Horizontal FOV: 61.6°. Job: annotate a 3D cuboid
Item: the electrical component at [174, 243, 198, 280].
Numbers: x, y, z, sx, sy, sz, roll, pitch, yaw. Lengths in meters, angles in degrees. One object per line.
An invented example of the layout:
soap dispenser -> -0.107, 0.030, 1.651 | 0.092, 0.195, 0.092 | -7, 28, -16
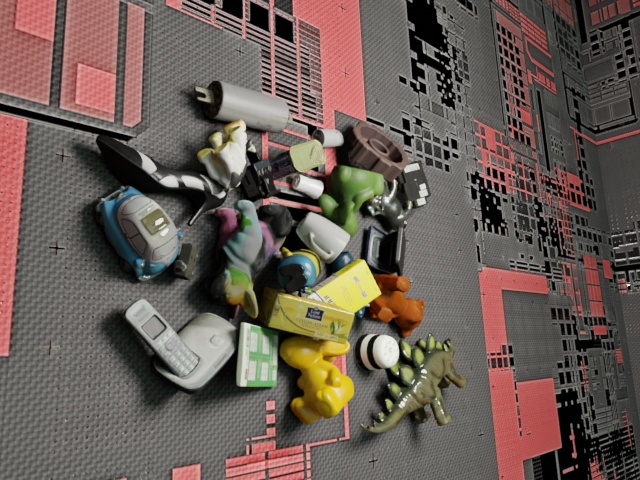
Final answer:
electrical component -> -0.236, 0.037, 0.951 | 0.021, 0.094, 0.063 | 11, 77, 2

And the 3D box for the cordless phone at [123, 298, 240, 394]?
cordless phone -> -0.238, 0.156, 0.922 | 0.184, 0.089, 0.146 | 54, 49, -14

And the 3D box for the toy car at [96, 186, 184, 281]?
toy car -> -0.291, -0.018, 0.899 | 0.109, 0.103, 0.161 | -42, 111, -42

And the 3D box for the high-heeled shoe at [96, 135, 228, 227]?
high-heeled shoe -> -0.268, -0.134, 0.967 | 0.248, 0.086, 0.145 | 47, 49, -31

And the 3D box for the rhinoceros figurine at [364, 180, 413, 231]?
rhinoceros figurine -> 0.155, -0.098, 1.371 | 0.190, 0.073, 0.112 | 42, 64, -30

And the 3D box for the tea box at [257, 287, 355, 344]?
tea box -> -0.030, 0.149, 1.069 | 0.169, 0.098, 0.068 | 16, 89, -23

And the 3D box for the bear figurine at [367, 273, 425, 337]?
bear figurine -> 0.197, 0.167, 1.306 | 0.195, 0.132, 0.120 | 38, 82, -26

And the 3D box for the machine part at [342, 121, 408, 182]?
machine part -> 0.139, -0.220, 1.342 | 0.179, 0.056, 0.179 | 26, 35, -20

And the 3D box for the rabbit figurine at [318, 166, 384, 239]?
rabbit figurine -> 0.067, -0.080, 1.235 | 0.159, 0.121, 0.170 | -7, 107, -70

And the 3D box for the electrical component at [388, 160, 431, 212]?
electrical component -> 0.244, -0.143, 1.471 | 0.115, 0.058, 0.134 | -16, 91, -42

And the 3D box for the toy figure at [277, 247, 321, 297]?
toy figure -> -0.041, 0.064, 1.078 | 0.089, 0.180, 0.082 | 10, 93, -3

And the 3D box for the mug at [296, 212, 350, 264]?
mug -> -0.002, -0.004, 1.178 | 0.107, 0.081, 0.109 | 38, 33, -5

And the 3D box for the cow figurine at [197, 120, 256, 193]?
cow figurine -> -0.165, -0.163, 1.027 | 0.167, 0.068, 0.098 | -74, 146, -54

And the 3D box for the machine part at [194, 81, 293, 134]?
machine part -> -0.151, -0.272, 1.113 | 0.243, 0.079, 0.079 | 6, 76, -44

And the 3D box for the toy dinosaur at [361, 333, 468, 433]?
toy dinosaur -> 0.241, 0.354, 1.318 | 0.198, 0.105, 0.471 | 59, 38, -5

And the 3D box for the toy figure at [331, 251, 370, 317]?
toy figure -> 0.069, 0.104, 1.241 | 0.058, 0.064, 0.154 | -61, 135, -79

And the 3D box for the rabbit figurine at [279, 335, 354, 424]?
rabbit figurine -> -0.005, 0.261, 1.096 | 0.162, 0.122, 0.173 | -36, 86, -35

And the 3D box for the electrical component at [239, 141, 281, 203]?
electrical component -> -0.135, -0.138, 1.097 | 0.048, 0.075, 0.119 | -33, 106, -44

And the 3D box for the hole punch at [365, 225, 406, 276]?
hole punch -> 0.168, 0.029, 1.348 | 0.115, 0.092, 0.142 | 56, 36, -61

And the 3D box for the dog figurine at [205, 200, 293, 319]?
dog figurine -> -0.134, 0.041, 1.035 | 0.191, 0.109, 0.219 | 4, 81, -46
